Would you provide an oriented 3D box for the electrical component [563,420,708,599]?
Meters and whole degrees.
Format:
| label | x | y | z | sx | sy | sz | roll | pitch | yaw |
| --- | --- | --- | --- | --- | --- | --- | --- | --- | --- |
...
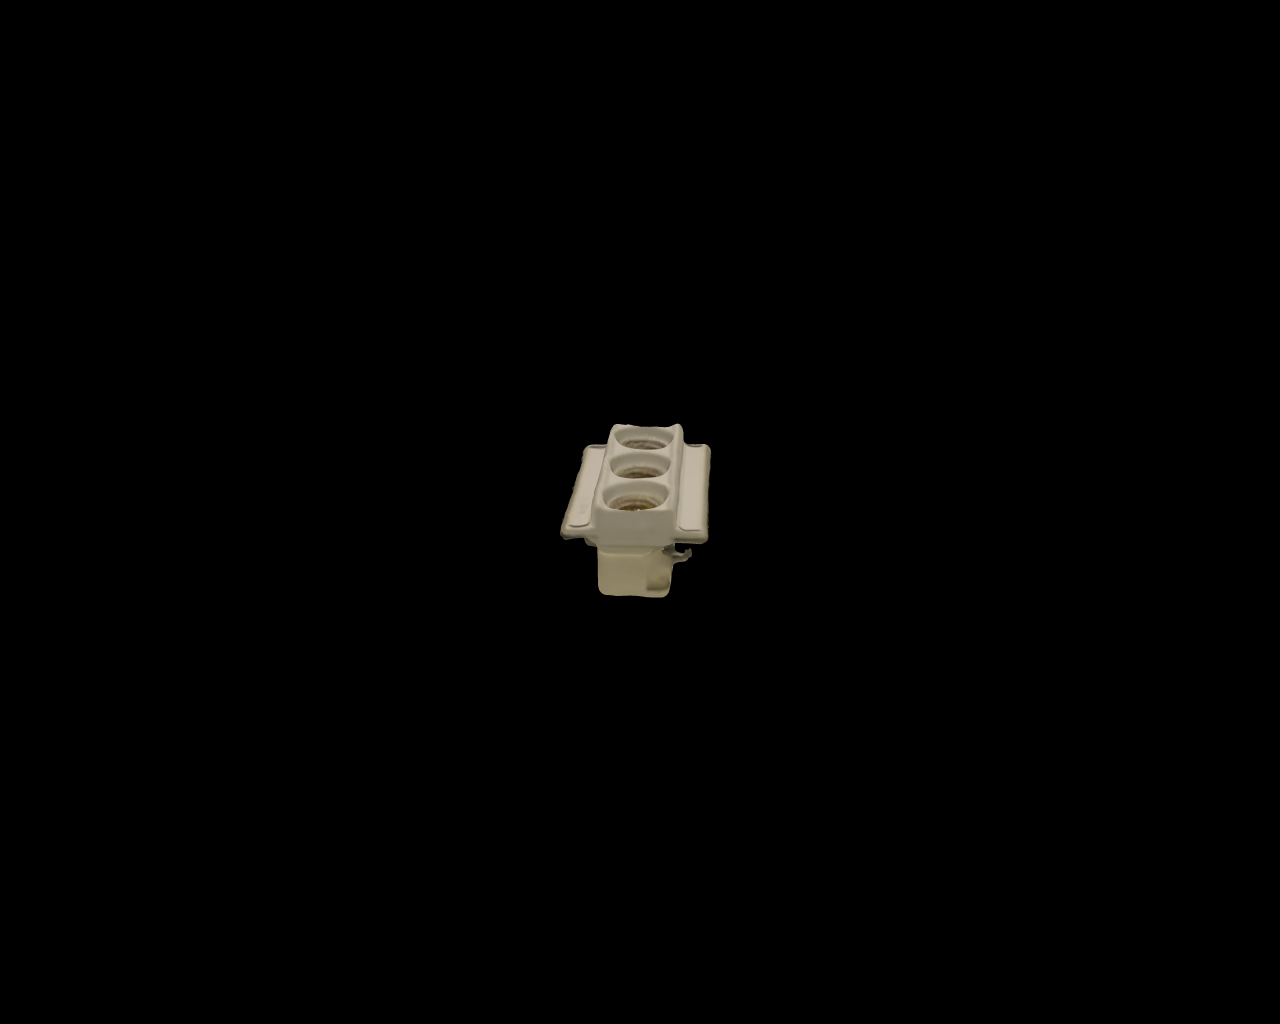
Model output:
| label | x | y | z | sx | sy | sz | roll | pitch | yaw |
| --- | --- | --- | --- | --- | --- | --- | --- | --- | --- |
| electrical component | 0.001 | -0.003 | 0.650 | 0.079 | 0.063 | 0.121 | 2 | 27 | 3 |
